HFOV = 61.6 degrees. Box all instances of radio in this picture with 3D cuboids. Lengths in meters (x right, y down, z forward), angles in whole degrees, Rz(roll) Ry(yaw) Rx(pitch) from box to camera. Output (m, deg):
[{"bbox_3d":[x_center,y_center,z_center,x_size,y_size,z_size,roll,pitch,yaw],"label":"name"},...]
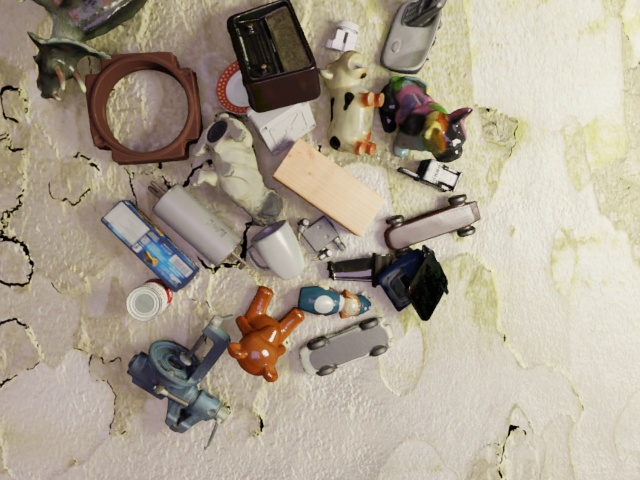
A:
[{"bbox_3d":[-0.089,-0.338,0.983,0.131,0.073,0.230,-17,53,-2],"label":"radio"}]

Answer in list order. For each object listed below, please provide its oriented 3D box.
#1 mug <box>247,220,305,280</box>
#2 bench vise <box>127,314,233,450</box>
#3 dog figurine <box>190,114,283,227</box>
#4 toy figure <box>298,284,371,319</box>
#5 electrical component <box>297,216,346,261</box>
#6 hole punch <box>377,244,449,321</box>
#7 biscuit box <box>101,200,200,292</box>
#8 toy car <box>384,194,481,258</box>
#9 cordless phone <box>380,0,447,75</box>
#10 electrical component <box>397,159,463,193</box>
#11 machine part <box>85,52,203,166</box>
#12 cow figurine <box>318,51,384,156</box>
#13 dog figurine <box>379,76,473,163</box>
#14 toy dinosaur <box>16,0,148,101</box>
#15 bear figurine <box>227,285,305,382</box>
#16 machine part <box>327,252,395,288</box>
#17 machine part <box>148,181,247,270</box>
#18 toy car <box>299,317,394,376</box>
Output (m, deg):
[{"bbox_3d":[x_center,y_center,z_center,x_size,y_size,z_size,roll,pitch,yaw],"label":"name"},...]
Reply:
[{"bbox_3d":[-0.087,0.031,1.072,0.110,0.081,0.107,-28,104,15],"label":"mug"},{"bbox_3d":[-0.245,0.254,1.044,0.224,0.129,0.240,38,102,2],"label":"bench vise"},{"bbox_3d":[-0.142,-0.132,1.041,0.121,0.190,0.172,0,69,34],"label":"dog figurine"},{"bbox_3d":[0.032,0.130,1.101,0.154,0.058,0.064,8,129,-8],"label":"toy figure"},{"bbox_3d":[-0.002,-0.005,1.091,0.078,0.045,0.102,-31,97,-1],"label":"electrical component"},{"bbox_3d":[0.191,0.087,1.091,0.116,0.092,0.142,-50,123,-25],"label":"hole punch"},{"bbox_3d":[-0.328,0.012,1.051,0.059,0.063,0.202,-44,97,-2],"label":"biscuit box"},{"bbox_3d":[0.229,-0.031,1.109,0.202,0.053,0.089,-20,101,0],"label":"toy car"},{"bbox_3d":[0.192,-0.394,1.014,0.089,0.184,0.146,20,92,-11],"label":"cordless phone"},{"bbox_3d":[0.220,-0.137,1.091,0.119,0.075,0.047,23,92,-4],"label":"electrical component"},{"bbox_3d":[-0.331,-0.247,1.022,0.201,0.087,0.201,-5,96,-6],"label":"machine part"},{"bbox_3d":[0.055,-0.269,1.053,0.127,0.085,0.194,15,109,28],"label":"cow figurine"},{"bbox_3d":[0.199,-0.234,1.010,0.108,0.219,0.191,-22,97,-7],"label":"dog figurine"},{"bbox_3d":[-0.380,-0.428,0.949,0.192,0.131,0.405,38,79,13],"label":"toy dinosaur"},{"bbox_3d":[-0.103,0.176,1.019,0.120,0.196,0.132,35,89,-4],"label":"bear figurine"},{"bbox_3d":[0.083,0.062,1.104,0.139,0.039,0.084,1,111,-6],"label":"machine part"},{"bbox_3d":[-0.239,-0.028,1.050,0.243,0.079,0.079,42,89,-6],"label":"machine part"},{"bbox_3d":[0.056,0.219,1.109,0.202,0.056,0.073,-20,89,-5],"label":"toy car"}]
